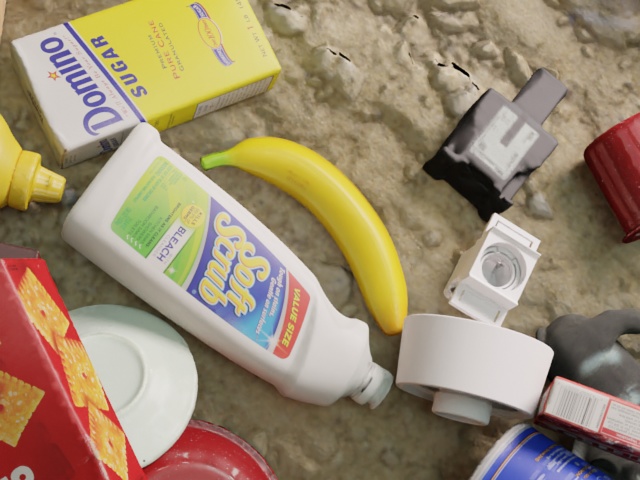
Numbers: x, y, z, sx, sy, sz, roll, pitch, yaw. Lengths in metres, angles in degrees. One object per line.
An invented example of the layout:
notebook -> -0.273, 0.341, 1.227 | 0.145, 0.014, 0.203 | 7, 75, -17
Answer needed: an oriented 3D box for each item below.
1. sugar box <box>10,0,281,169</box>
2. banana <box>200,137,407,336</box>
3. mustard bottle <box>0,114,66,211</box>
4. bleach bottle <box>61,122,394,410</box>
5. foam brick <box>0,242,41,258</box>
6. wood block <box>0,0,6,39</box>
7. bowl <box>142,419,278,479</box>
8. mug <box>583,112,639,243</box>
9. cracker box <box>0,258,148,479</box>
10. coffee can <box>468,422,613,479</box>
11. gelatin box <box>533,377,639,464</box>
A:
sugar box -> -0.128, -0.129, 0.789 | 0.176, 0.048, 0.093 | -24, 82, -21
banana -> 0.004, -0.015, 0.799 | 0.198, 0.037, 0.069 | 42, 86, 1
mustard bottle -> -0.269, -0.059, 0.723 | 0.191, 0.058, 0.096 | 16, 70, -11
bleach bottle -> -0.053, 0.031, 0.754 | 0.251, 0.068, 0.102 | 35, 70, -5
foam brick -> -0.229, 0.030, 0.711 | 0.078, 0.051, 0.053 | 12, 72, -12
wood block -> -0.252, -0.212, 0.693 | 0.090, 0.206, 0.090 | 6, 72, -14
bowl -> -0.090, 0.194, 0.698 | 0.162, 0.055, 0.162 | 4, 73, -14
mug -> 0.272, -0.056, 0.860 | 0.117, 0.093, 0.081 | -9, 69, -49
cracker box -> -0.201, 0.140, 0.637 | 0.164, 0.072, 0.214 | -27, 84, 8
coffee can -> 0.169, 0.202, 0.711 | 0.140, 0.103, 0.102 | 31, 65, 28
gelatin box -> 0.193, 0.125, 0.721 | 0.089, 0.073, 0.030 | 20, 79, 11
